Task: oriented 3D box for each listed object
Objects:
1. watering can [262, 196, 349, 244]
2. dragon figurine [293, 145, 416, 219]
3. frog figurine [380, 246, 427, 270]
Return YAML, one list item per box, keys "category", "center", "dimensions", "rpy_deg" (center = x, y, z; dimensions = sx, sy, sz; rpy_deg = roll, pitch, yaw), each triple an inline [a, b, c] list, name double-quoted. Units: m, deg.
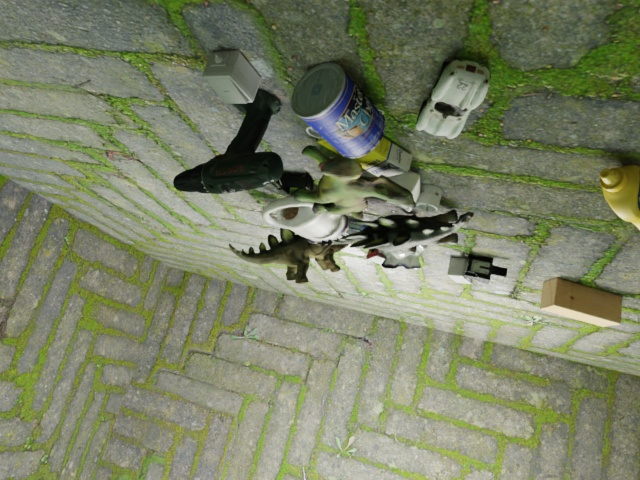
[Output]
- category: "watering can"
  center: [0.004, -0.071, 1.420]
  dimensions: [0.345, 0.106, 0.222]
  rpy_deg: [-10, 155, 34]
- category: "dragon figurine"
  center: [0.091, -0.094, 1.110]
  dimensions: [0.244, 0.123, 0.406]
  rpy_deg: [17, 175, 34]
- category: "frog figurine"
  center: [0.240, 0.000, 1.492]
  dimensions: [0.138, 0.125, 0.156]
  rpy_deg: [16, 129, 27]
